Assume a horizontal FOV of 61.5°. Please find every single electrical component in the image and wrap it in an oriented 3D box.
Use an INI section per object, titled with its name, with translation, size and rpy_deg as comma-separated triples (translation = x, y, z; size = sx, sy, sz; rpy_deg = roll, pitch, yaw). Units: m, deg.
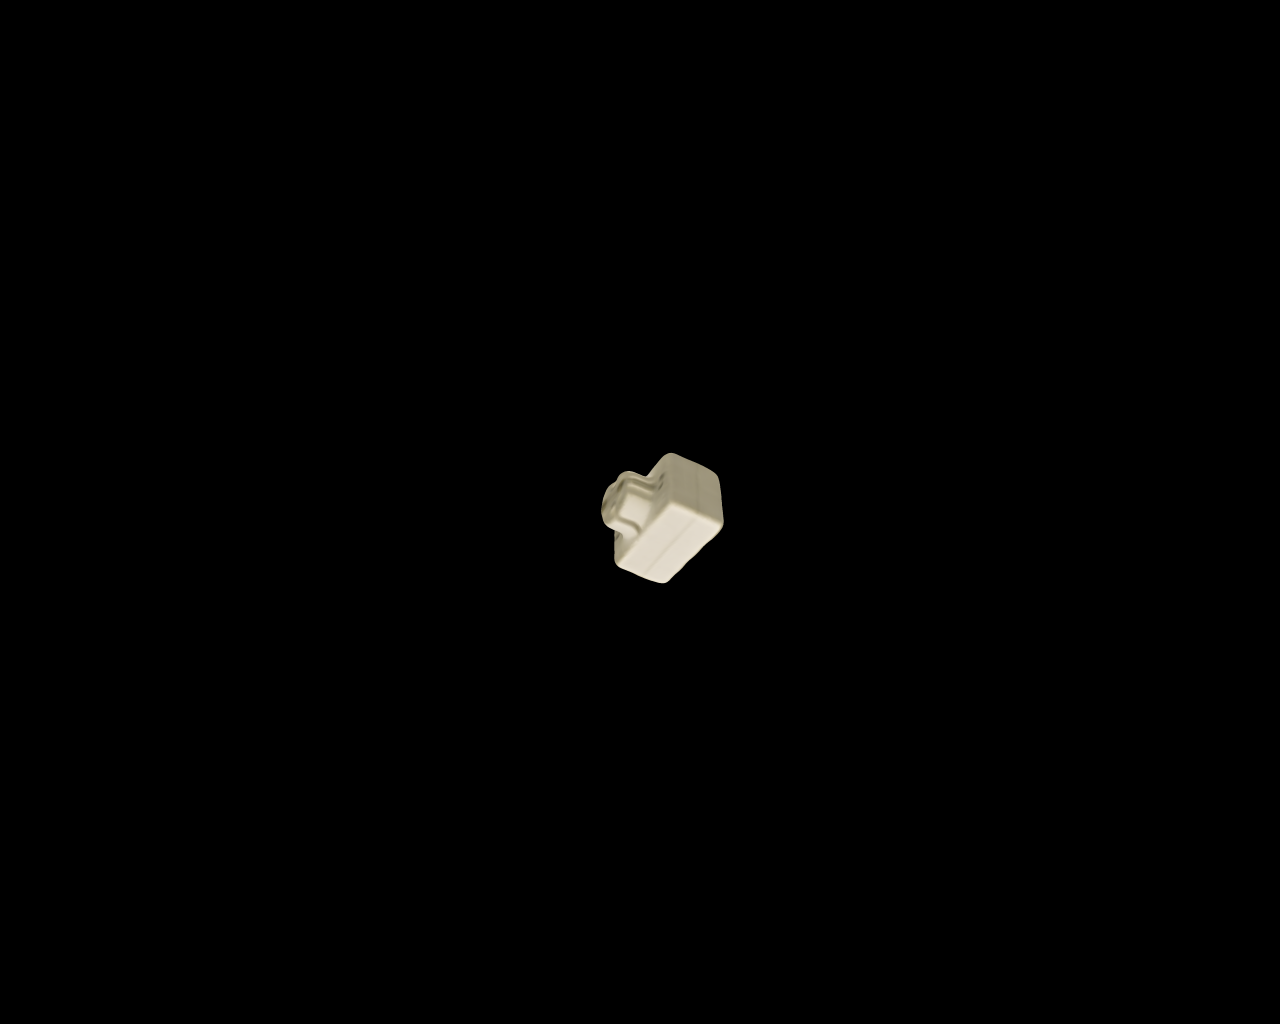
[electrical component]
translation = 0.001, -0.003, 0.650
size = 0.077, 0.047, 0.065
rpy_deg = 24, -50, -22
